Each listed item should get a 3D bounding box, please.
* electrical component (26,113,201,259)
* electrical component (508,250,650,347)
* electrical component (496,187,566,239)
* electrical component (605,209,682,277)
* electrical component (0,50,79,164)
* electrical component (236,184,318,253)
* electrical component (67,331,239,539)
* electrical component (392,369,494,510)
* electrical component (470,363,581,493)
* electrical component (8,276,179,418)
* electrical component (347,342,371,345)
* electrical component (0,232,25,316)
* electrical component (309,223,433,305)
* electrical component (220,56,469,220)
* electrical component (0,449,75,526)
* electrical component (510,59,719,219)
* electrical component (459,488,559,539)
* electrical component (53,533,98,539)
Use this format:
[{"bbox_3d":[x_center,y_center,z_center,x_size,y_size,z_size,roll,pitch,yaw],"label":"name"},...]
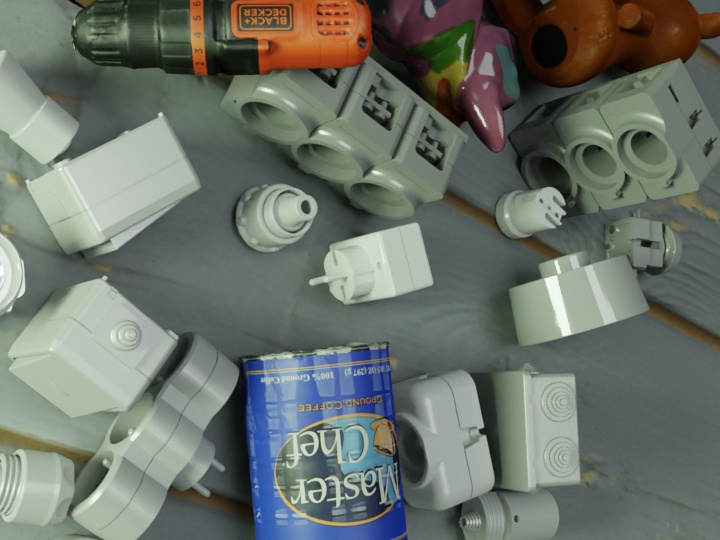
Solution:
[{"bbox_3d":[-0.148,-0.053,0.679,0.096,0.062,0.061,-34,103,-33],"label":"electrical component"},{"bbox_3d":[0.173,0.018,0.871,0.108,0.108,0.060,-14,86,-36],"label":"electrical component"},{"bbox_3d":[0.142,-0.048,0.892,0.040,0.046,0.040,5,81,-35],"label":"electrical component"},{"bbox_3d":[0.255,-0.020,0.970,0.055,0.048,0.066,6,81,-27],"label":"electrical component"},{"bbox_3d":[-0.206,-0.096,0.657,0.065,0.044,0.044,43,62,-29],"label":"electrical component"},{"bbox_3d":[-0.053,-0.039,0.743,0.048,0.062,0.048,5,81,-35],"label":"electrical component"},{"bbox_3d":[-0.118,0.115,0.683,0.074,0.052,0.138,43,60,-23],"label":"electrical component"},{"bbox_3d":[0.055,0.127,0.803,0.059,0.054,0.095,-13,92,-36],"label":"electrical component"},{"bbox_3d":[0.126,0.122,0.828,0.048,0.100,0.099,1,83,-22],"label":"electrical component"},{"bbox_3d":[-0.159,0.048,0.636,0.062,0.096,0.061,44,62,-23],"label":"electrical component"},{"bbox_3d":[0.002,0.084,0.783,0.035,0.035,0.061,13,78,-33],"label":"electrical component"},{"bbox_3d":[-0.228,0.004,0.617,0.078,0.057,0.058,-2,85,-35],"label":"electrical component"},{"bbox_3d":[0.000,0.000,0.774,0.077,0.066,0.047,-15,92,-35],"label":"electrical component"},{"bbox_3d":[-0.012,-0.102,0.764,0.150,0.089,0.061,34,66,-27],"label":"electrical component"},{"bbox_3d":[-0.202,0.126,0.628,0.062,0.043,0.043,15,75,-32],"label":"electrical component"},{"bbox_3d":[0.207,-0.101,0.881,0.062,0.150,0.089,-44,109,-32],"label":"electrical component"},{"bbox_3d":[0.111,0.194,0.841,0.081,0.043,0.043,4,82,-35],"label":"electrical component"},{"bbox_3d":[-0.164,0.180,0.636,0.043,0.062,0.043,5,81,-35],"label":"electrical component"}]
